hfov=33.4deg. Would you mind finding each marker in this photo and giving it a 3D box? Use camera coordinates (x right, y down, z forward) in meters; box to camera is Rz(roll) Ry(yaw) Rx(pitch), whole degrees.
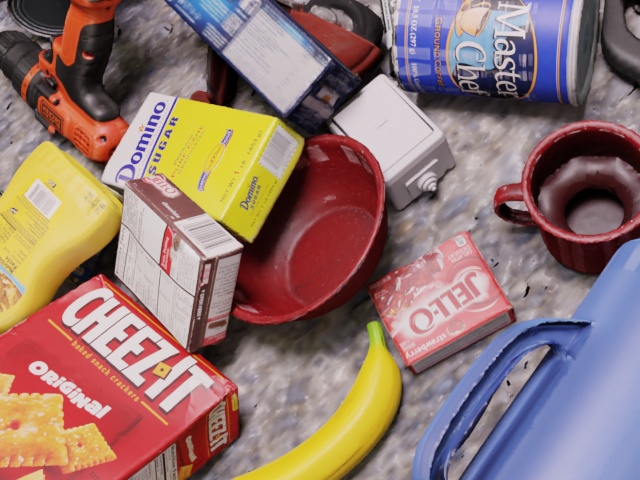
[{"bbox_3d":[0.061,-0.191,0.905,0.020,0.020,0.121,-11,72,13],"label":"marker"}]

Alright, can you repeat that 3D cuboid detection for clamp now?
[{"bbox_3d":[0.261,-0.131,0.811,0.120,0.039,0.172,-34,57,-5],"label":"clamp"}]

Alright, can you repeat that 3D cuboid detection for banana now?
[{"bbox_3d":[-0.004,0.150,0.780,0.197,0.037,0.070,-44,44,-5],"label":"banana"}]

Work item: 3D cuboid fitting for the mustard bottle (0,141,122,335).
[{"bbox_3d":[-0.245,0.021,0.841,0.096,0.058,0.191,41,89,24],"label":"mustard bottle"}]

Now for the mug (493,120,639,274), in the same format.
[{"bbox_3d":[0.184,-0.025,0.766,0.117,0.081,0.093,-4,66,17],"label":"mug"}]

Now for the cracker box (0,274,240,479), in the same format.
[{"bbox_3d":[-0.189,0.137,0.773,0.164,0.072,0.213,35,52,27],"label":"cracker box"}]

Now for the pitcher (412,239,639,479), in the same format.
[{"bbox_3d":[0.175,0.116,0.676,0.145,0.149,0.242,27,75,28],"label":"pitcher"}]

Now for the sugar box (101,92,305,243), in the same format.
[{"bbox_3d":[-0.099,-0.063,0.863,0.177,0.048,0.093,18,75,44],"label":"sugar box"}]

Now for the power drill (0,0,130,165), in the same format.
[{"bbox_3d":[-0.222,-0.180,0.916,0.185,0.188,0.057,40,50,23],"label":"power drill"}]

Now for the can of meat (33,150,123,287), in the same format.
[{"bbox_3d":[-0.222,-0.017,0.910,0.102,0.057,0.084,25,79,26],"label":"can of meat"}]

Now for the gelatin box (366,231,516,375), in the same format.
[{"bbox_3d":[0.090,0.046,0.795,0.089,0.030,0.073,-29,62,5],"label":"gelatin box"}]

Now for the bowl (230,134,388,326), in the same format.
[{"bbox_3d":[-0.005,0.001,0.816,0.162,0.055,0.162,-22,51,29],"label":"bowl"}]

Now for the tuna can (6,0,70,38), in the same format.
[{"bbox_3d":[-0.246,-0.227,0.993,0.086,0.086,0.034,-12,63,13],"label":"tuna can"}]

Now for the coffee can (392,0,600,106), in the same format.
[{"bbox_3d":[0.138,-0.161,0.828,0.140,0.102,0.103,8,70,21],"label":"coffee can"}]

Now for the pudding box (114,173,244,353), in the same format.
[{"bbox_3d":[-0.109,0.016,0.803,0.039,0.090,0.114,-15,42,-36],"label":"pudding box"}]
